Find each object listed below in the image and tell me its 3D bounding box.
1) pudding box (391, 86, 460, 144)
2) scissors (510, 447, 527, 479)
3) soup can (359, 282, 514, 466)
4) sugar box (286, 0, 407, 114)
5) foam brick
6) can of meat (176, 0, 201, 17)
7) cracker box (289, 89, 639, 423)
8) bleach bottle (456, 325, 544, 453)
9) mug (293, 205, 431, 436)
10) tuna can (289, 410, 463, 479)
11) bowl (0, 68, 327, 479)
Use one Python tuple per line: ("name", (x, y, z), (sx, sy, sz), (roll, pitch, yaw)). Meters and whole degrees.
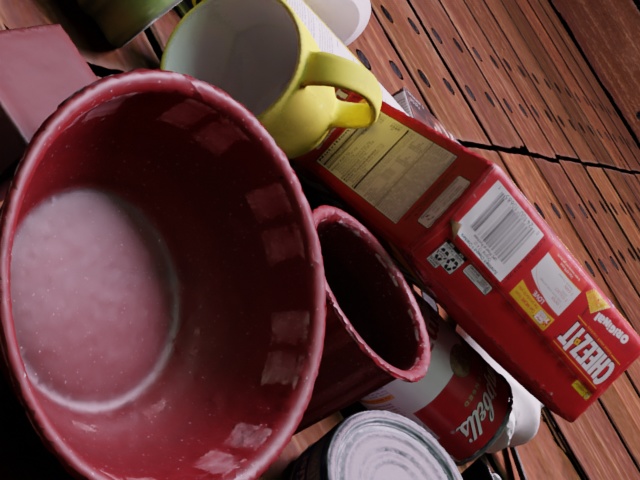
("pudding box", (0.097, -0.065, 0.916), (0.113, 0.039, 0.090), (34, 32, -43))
("scissors", (0.140, 0.181, 0.683), (0.096, 0.016, 0.202), (64, 9, -51))
("soup can", (0.054, 0.075, 0.611), (0.102, 0.069, 0.068), (44, 26, -27))
("sugar box", (0.009, -0.098, 0.772), (0.176, 0.048, 0.093), (45, 32, -32))
("foam brick", (-0.126, -0.049, 0.427), (0.051, 0.053, 0.078), (56, 22, -3))
("can of meat", (-0.067, -0.197, 0.700), (0.102, 0.084, 0.057), (53, 23, -10))
("cracker box", (0.077, -0.001, 0.656), (0.164, 0.072, 0.214), (45, -1, -29))
("bleach bottle", (0.144, 0.085, 0.790), (0.102, 0.068, 0.250), (51, 25, -8))
("mug", (-0.006, 0.037, 0.519), (0.093, 0.082, 0.117), (47, 25, -24))
("tuna can", (0.029, 0.124, 0.503), (0.086, 0.034, 0.086), (22, 44, -23))
("bowl", (-0.068, 0.020, 0.405), (0.161, 0.055, 0.162), (10, 76, -50))
